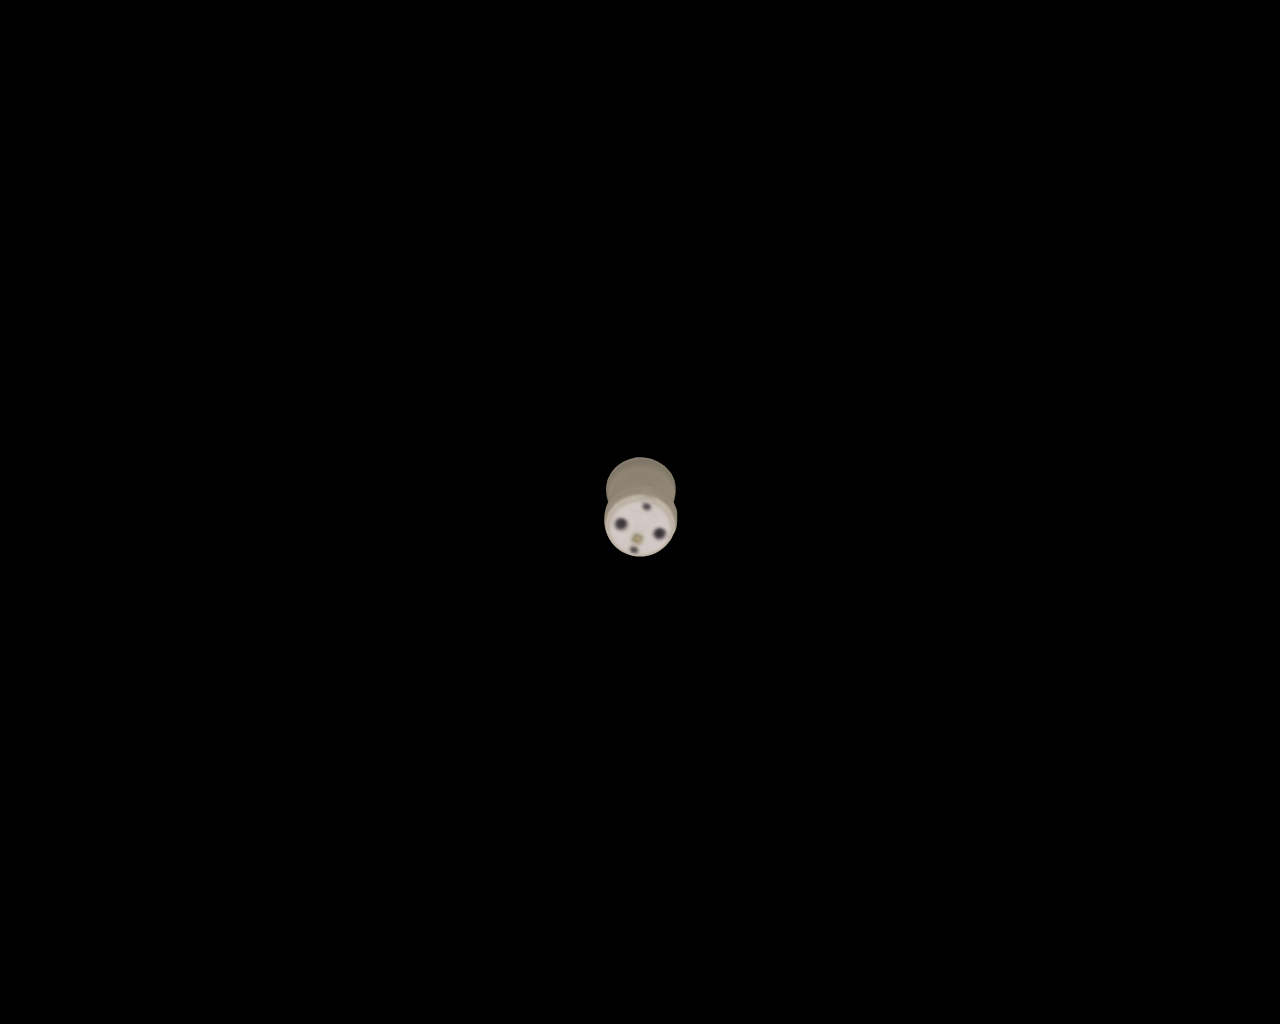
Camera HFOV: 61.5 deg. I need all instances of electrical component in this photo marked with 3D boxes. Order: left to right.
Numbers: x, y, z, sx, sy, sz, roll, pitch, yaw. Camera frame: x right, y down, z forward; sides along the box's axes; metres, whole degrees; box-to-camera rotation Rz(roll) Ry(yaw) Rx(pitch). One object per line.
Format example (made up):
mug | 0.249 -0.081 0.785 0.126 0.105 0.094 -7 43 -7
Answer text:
electrical component | 0.001 -0.003 0.650 0.045 0.044 0.055 0 27 0
